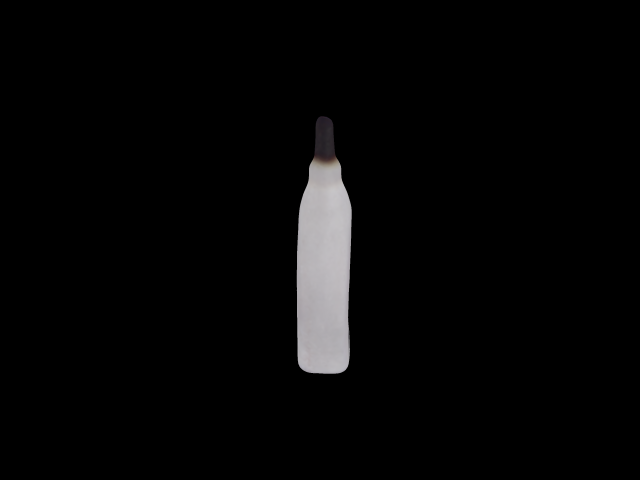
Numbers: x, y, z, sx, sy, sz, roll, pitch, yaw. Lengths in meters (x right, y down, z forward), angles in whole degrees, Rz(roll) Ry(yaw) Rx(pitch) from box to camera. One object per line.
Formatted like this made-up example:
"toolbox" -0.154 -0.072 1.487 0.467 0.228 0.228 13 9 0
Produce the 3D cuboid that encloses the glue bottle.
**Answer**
"glue bottle" 0.004 0.001 0.400 0.037 0.173 0.078 1 19 3
